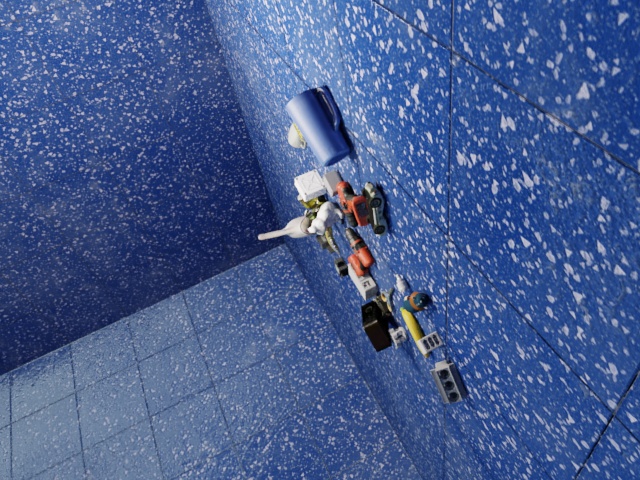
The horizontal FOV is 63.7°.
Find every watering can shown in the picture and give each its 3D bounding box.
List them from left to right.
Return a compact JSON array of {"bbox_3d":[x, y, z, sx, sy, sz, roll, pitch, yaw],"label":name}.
[{"bbox_3d":[-0.117,-0.055,2.564,0.223,0.350,0.104,-12,94,52],"label":"watering can"}]

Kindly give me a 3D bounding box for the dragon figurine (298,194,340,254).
[{"bbox_3d":[0.007,-0.122,2.418,0.243,0.122,0.411,-2,-112,-82],"label":"dragon figurine"}]

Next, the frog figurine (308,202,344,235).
[{"bbox_3d":[0.014,-0.088,2.179,0.136,0.160,0.123,145,102,-80],"label":"frog figurine"}]
